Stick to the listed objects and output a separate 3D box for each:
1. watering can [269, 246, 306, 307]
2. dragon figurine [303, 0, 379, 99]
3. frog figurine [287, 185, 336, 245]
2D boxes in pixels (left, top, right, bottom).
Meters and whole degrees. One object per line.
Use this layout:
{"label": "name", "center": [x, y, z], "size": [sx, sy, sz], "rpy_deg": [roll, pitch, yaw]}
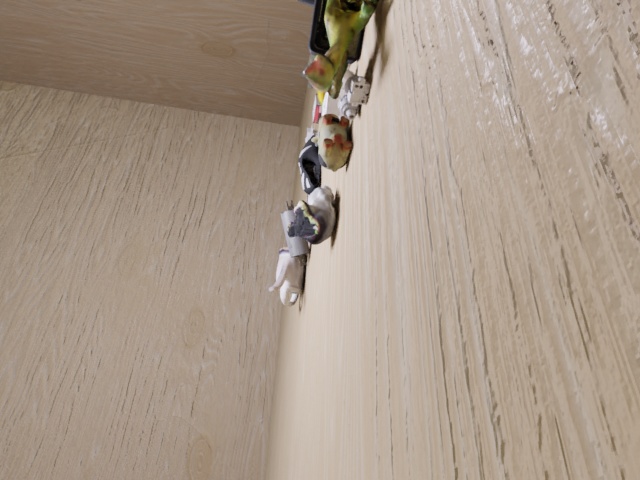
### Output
{"label": "watering can", "center": [-0.120, 0.129, 1.926], "size": [0.343, 0.104, 0.227], "rpy_deg": [57, -145, -71]}
{"label": "dragon figurine", "center": [0.049, -0.426, 1.101], "size": [0.419, 0.122, 0.237], "rpy_deg": [-61, -9, -56]}
{"label": "frog figurine", "center": [0.004, -0.067, 1.328], "size": [0.162, 0.123, 0.134], "rpy_deg": [-34, -45, -47]}
